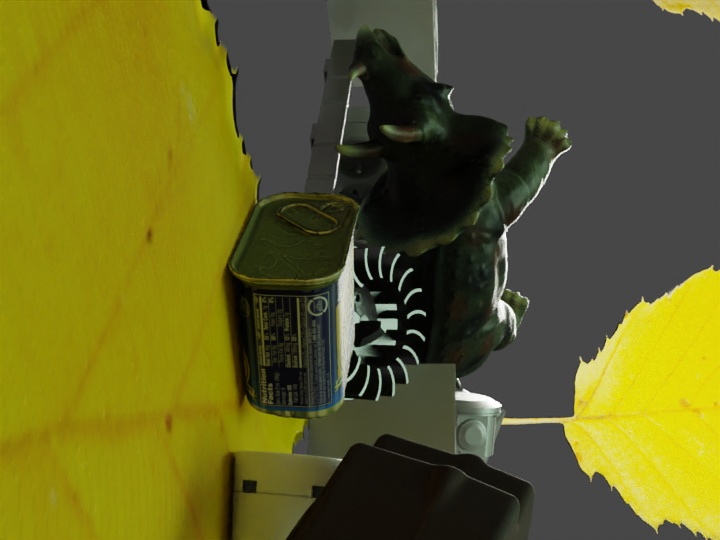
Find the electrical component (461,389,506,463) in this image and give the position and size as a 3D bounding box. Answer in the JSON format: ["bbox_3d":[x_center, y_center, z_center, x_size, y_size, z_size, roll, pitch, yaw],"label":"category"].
[{"bbox_3d":[0.072,0.219,1.118,0.186,0.060,0.105,-41,153,-44],"label":"electrical component"}]

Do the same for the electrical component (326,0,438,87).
[{"bbox_3d":[0.019,-0.233,0.907,0.150,0.089,0.061,83,9,-47],"label":"electrical component"}]

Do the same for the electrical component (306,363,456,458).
[{"bbox_3d":[0.016,0.161,0.773,0.060,0.105,0.186,83,9,-51],"label":"electrical component"}]

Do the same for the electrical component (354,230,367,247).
[{"bbox_3d":[-0.006,0.000,0.872,0.066,0.048,0.055,72,26,-71],"label":"electrical component"}]

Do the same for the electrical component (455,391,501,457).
[{"bbox_3d":[0.088,0.140,0.987,0.080,0.080,0.051,-5,99,-84],"label":"electrical component"}]

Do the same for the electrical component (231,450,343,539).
[{"bbox_3d":[-0.036,0.115,0.528,0.055,0.055,0.047,66,28,-76],"label":"electrical component"}]

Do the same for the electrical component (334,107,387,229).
[{"bbox_3d":[0.003,-0.087,0.927,0.138,0.052,0.073,83,9,-49],"label":"electrical component"}]
